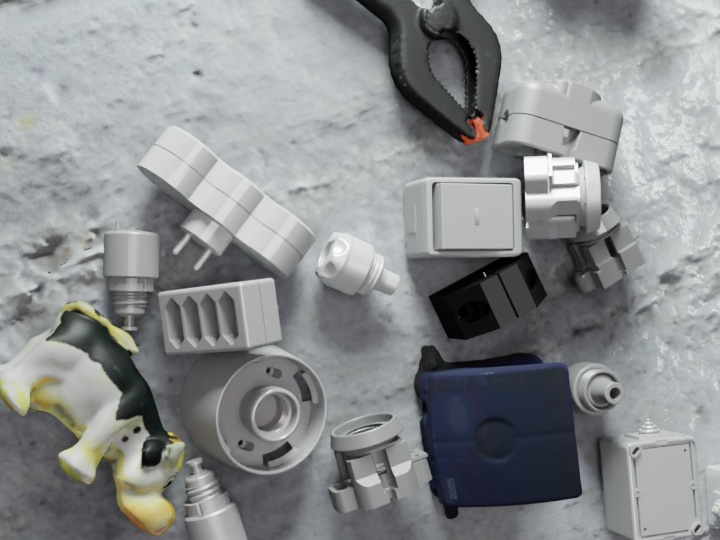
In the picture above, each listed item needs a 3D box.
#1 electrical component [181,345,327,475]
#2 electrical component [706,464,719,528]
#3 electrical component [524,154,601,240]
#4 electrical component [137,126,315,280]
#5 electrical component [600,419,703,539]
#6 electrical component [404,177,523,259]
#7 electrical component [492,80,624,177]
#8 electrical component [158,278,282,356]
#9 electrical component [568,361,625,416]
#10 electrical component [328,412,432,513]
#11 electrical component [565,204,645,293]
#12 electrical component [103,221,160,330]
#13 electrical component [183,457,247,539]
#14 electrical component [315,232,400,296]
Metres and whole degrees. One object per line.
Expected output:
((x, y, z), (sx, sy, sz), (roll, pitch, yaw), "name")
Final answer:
((-0.077, 0.103, 0.808), (0.099, 0.064, 0.099), (-3, 95, -29), "electrical component")
((0.341, 0.191, 0.918), (0.096, 0.062, 0.061), (-2, 90, -16), "electrical component")
((0.159, -0.057, 0.844), (0.057, 0.078, 0.058), (-2, 53, 9), "electrical component")
((-0.108, -0.035, 0.795), (0.138, 0.052, 0.073), (38, 79, -13), "electrical component")
((0.237, 0.170, 0.888), (0.062, 0.061, 0.096), (-4, 89, -14), "electrical component")
((0.088, -0.040, 0.848), (0.096, 0.061, 0.061), (-1, 89, -17), "electrical component")
((0.162, -0.117, 0.876), (0.095, 0.054, 0.059), (15, 85, -16), "electrical component")
((-0.091, 0.033, 0.792), (0.076, 0.083, 0.047), (-9, 92, -55), "electrical component")
((0.192, 0.097, 0.876), (0.043, 0.062, 0.043), (0, 89, -16), "electrical component")
((0.010, 0.144, 0.824), (0.078, 0.058, 0.057), (-18, 97, -16), "electrical component")
((0.199, -0.021, 0.890), (0.066, 0.048, 0.055), (-30, 105, -15), "electrical component")
((-0.167, 0.005, 0.782), (0.040, 0.040, 0.078), (2, 88, -17), "electrical component")
((-0.111, 0.178, 0.795), (0.040, 0.040, 0.078), (-18, 94, -16), "electrical component")
((0.000, 0.000, 0.831), (0.062, 0.043, 0.043), (25, 82, -16), "electrical component")
